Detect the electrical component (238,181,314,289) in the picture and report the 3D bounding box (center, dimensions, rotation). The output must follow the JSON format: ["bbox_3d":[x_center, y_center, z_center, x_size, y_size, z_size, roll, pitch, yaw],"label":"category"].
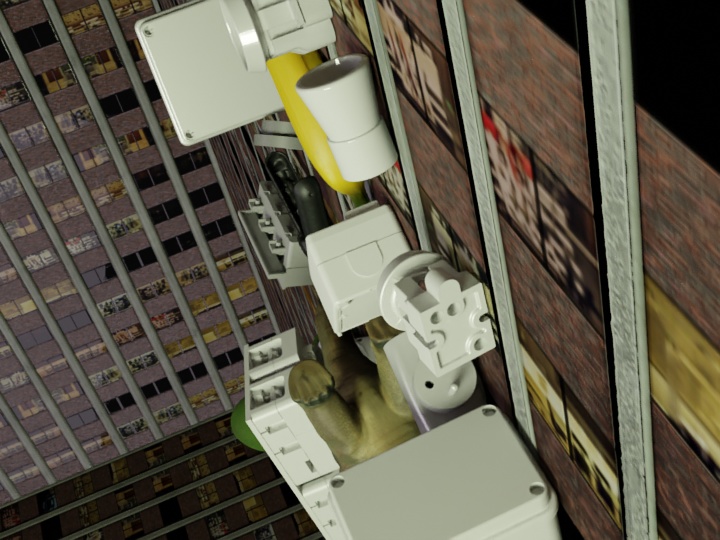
[{"bbox_3d":[-0.076,-0.042,1.158,0.121,0.079,0.063,-120,32,-47],"label":"electrical component"}]

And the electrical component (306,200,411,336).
[{"bbox_3d":[0.000,0.000,0.738,0.096,0.062,0.061,92,155,-73],"label":"electrical component"}]

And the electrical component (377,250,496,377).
[{"bbox_3d":[0.039,0.019,0.578,0.055,0.048,0.066,46,158,52],"label":"electrical component"}]

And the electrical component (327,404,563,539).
[{"bbox_3d":[0.047,0.135,0.596,0.078,0.113,0.057,-119,7,-46],"label":"electrical component"}]

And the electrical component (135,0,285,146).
[{"bbox_3d":[-0.118,-0.175,0.900,0.056,0.109,0.108,-125,14,-70],"label":"electrical component"}]

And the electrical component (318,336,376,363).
[{"bbox_3d":[-0.017,0.084,1.056,0.044,0.077,0.079,78,168,-54],"label":"electrical component"}]

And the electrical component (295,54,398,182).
[{"bbox_3d":[-0.004,-0.084,0.610,0.065,0.044,0.044,66,174,-27],"label":"electrical component"}]

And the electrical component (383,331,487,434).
[{"bbox_3d":[0.050,0.068,0.646,0.079,0.044,0.077,92,155,-73],"label":"electrical component"}]

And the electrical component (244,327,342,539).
[{"bbox_3d":[-0.035,0.154,0.972,0.105,0.060,0.186,-101,-15,-57],"label":"electrical component"}]

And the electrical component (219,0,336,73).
[{"bbox_3d":[-0.053,-0.158,0.676,0.078,0.057,0.058,-146,35,-77],"label":"electrical component"}]
